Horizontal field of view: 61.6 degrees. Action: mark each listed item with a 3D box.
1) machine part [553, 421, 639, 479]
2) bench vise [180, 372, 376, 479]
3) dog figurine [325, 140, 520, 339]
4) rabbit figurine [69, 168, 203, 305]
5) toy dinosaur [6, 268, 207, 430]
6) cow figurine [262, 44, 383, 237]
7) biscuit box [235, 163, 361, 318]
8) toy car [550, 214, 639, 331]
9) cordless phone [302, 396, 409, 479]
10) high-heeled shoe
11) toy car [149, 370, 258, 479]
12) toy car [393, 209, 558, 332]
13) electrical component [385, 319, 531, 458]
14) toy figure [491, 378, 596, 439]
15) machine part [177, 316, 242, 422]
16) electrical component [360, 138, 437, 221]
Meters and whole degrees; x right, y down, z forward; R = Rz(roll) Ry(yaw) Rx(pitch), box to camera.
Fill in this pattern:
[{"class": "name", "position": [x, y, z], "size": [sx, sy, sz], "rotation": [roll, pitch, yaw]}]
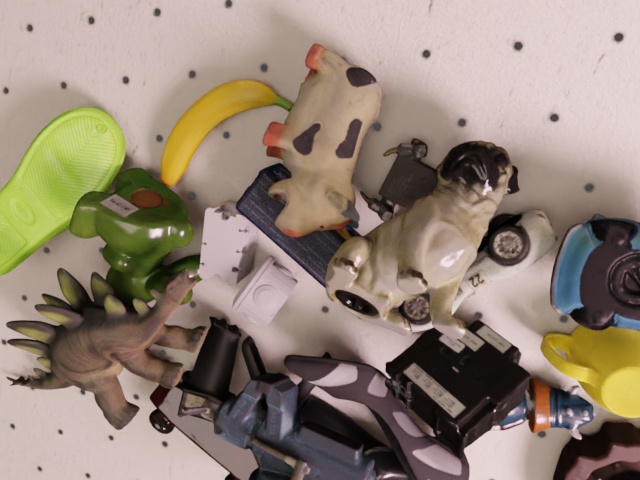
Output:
[{"class": "machine part", "position": [0.355, 0.292, 0.609], "size": [0.180, 0.056, 0.179], "rotation": [4, 105, 15]}, {"class": "bench vise", "position": [-0.062, 0.286, 0.620], "size": [0.224, 0.129, 0.240], "rotation": [19, 89, 6]}, {"class": "dog figurine", "position": [0.099, -0.011, 0.551], "size": [0.173, 0.190, 0.121], "rotation": [6, 146, 38]}, {"class": "rabbit figurine", "position": [-0.218, 0.017, 0.684], "size": [0.159, 0.121, 0.170], "rotation": [23, 127, 2]}, {"class": "toy dinosaur", "position": [-0.298, 0.143, 0.704], "size": [0.198, 0.105, 0.471], "rotation": [42, 128, -11]}, {"class": "cow figurine", "position": [0.007, -0.092, 0.568], "size": [0.127, 0.085, 0.195], "rotation": [25, 82, 6]}, {"class": "biscuit box", "position": [-0.001, -0.002, 0.629], "size": [0.203, 0.059, 0.063], "rotation": [42, 110, 1]}, {"class": "toy car", "position": [0.309, 0.029, 0.529], "size": [0.162, 0.103, 0.109], "rotation": [8, 106, 11]}, {"class": "cordless phone", "position": [0.030, 0.304, 0.700], "size": [0.184, 0.089, 0.146], "rotation": [33, 111, 17]}, {"class": "high-heeled shoe", "position": [0.062, 0.226, 0.630], "size": [0.249, 0.086, 0.145], "rotation": [17, 73, -6]}, {"class": "toy car", "position": [-0.144, 0.263, 0.739], "size": [0.202, 0.053, 0.089], "rotation": [38, 95, 5]}, {"class": "toy car", "position": [0.161, 0.037, 0.587], "size": [0.202, 0.073, 0.056], "rotation": [-39, 91, 20]}, {"class": "electrical component", "position": [0.155, 0.148, 0.583], "size": [0.115, 0.134, 0.058], "rotation": [41, 149, 36]}, {"class": "toy figure", "position": [0.229, 0.186, 0.616], "size": [0.155, 0.058, 0.064], "rotation": [4, 111, 9]}, {"class": "machine part", "position": [-0.138, 0.170, 0.700], "size": [0.084, 0.039, 0.138], "rotation": [13, 93, 7]}, {"class": "electrical component", "position": [0.095, -0.060, 0.596], "size": [0.078, 0.045, 0.102], "rotation": [35, 110, 6]}]
